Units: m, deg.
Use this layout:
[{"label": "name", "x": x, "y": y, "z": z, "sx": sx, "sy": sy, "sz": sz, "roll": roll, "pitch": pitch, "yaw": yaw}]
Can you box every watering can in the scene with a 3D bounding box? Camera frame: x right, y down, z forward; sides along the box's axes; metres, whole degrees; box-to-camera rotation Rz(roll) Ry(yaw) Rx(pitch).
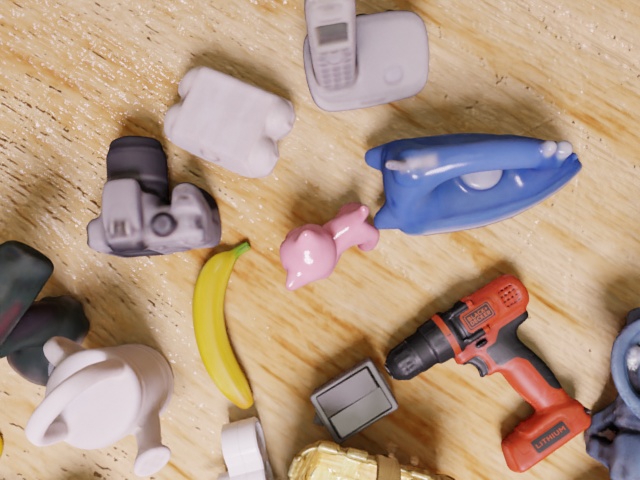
[{"label": "watering can", "x": -0.222, "y": 0.165, "z": 0.591, "sx": 0.172, "sy": 0.194, "sz": 0.101, "roll": 20, "pitch": 84, "yaw": 6}]

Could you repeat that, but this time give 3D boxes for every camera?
[{"label": "camera", "x": -0.198, "y": -0.053, "z": 0.666, "sx": 0.143, "sy": 0.101, "sz": 0.137, "roll": -6, "pitch": 82, "yaw": 2}]

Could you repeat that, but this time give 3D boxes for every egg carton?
[{"label": "egg carton", "x": -0.110, "y": -0.141, "z": 0.689, "sx": 0.150, "sy": 0.069, "sz": 0.107, "roll": 22, "pitch": 84, "yaw": 6}]

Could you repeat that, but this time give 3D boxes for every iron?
[{"label": "iron", "x": 0.182, "y": -0.081, "z": 0.630, "sx": 0.258, "sy": 0.141, "sz": 0.119, "roll": -9, "pitch": 82, "yaw": 2}]

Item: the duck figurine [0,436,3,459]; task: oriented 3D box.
[{"label": "duck figurine", "x": -0.430, "y": 0.240, "z": 0.646, "sx": 0.104, "sy": 0.086, "sz": 0.077, "roll": 13, "pitch": 83, "yaw": 5}]

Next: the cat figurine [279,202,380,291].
[{"label": "cat figurine", "x": 0.006, "y": 0.002, "z": 0.640, "sx": 0.128, "sy": 0.118, "sz": 0.067, "roll": -36, "pitch": 82, "yaw": -2}]

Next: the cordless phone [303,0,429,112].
[{"label": "cordless phone", "x": 0.051, "y": -0.220, "z": 0.633, "sx": 0.147, "sy": 0.185, "sz": 0.094, "roll": -13, "pitch": 82, "yaw": 1}]

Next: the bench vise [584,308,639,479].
[{"label": "bench vise", "x": 0.349, "y": 0.167, "z": 0.548, "sx": 0.121, "sy": 0.220, "sz": 0.207, "roll": 0, "pitch": 82, "yaw": 3}]

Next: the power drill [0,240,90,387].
[{"label": "power drill", "x": -0.338, "y": 0.113, "z": 0.597, "sx": 0.075, "sy": 0.208, "sz": 0.230, "roll": 28, "pitch": 85, "yaw": 7}]
